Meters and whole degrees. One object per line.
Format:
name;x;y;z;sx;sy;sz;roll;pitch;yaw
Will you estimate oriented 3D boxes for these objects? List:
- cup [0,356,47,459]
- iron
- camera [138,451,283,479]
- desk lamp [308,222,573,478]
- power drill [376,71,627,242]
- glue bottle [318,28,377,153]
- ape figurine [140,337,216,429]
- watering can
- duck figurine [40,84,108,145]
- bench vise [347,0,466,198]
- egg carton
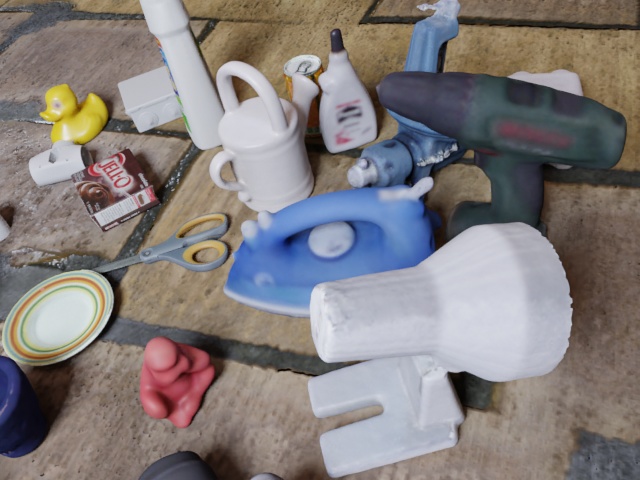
cup;-0.320;0.181;0.551;0.091;0.095;0.118;32;63;32
iron;0.006;0.002;0.603;0.258;0.142;0.118;-8;49;5
camera;-0.085;0.228;0.457;0.143;0.101;0.136;-31;51;-15
desk lamp;0.080;0.091;0.463;0.203;0.214;0.117;-16;49;-2
power drill;0.177;-0.077;0.590;0.229;0.209;0.075;6;52;17
glue bottle;0.030;-0.194;0.745;0.078;0.173;0.037;-21;49;-6
ape figurine;-0.146;0.129;0.560;0.078;0.092;0.076;-26;50;-10
watering can;-0.069;-0.138;0.704;0.100;0.194;0.173;9;53;20
duck figurine;-0.392;-0.206;0.903;0.077;0.086;0.105;23;58;28
bench vise;0.119;-0.141;0.649;0.121;0.220;0.208;17;56;25
egg carton;0.281;-0.156;0.728;0.107;0.069;0.150;1;50;13
